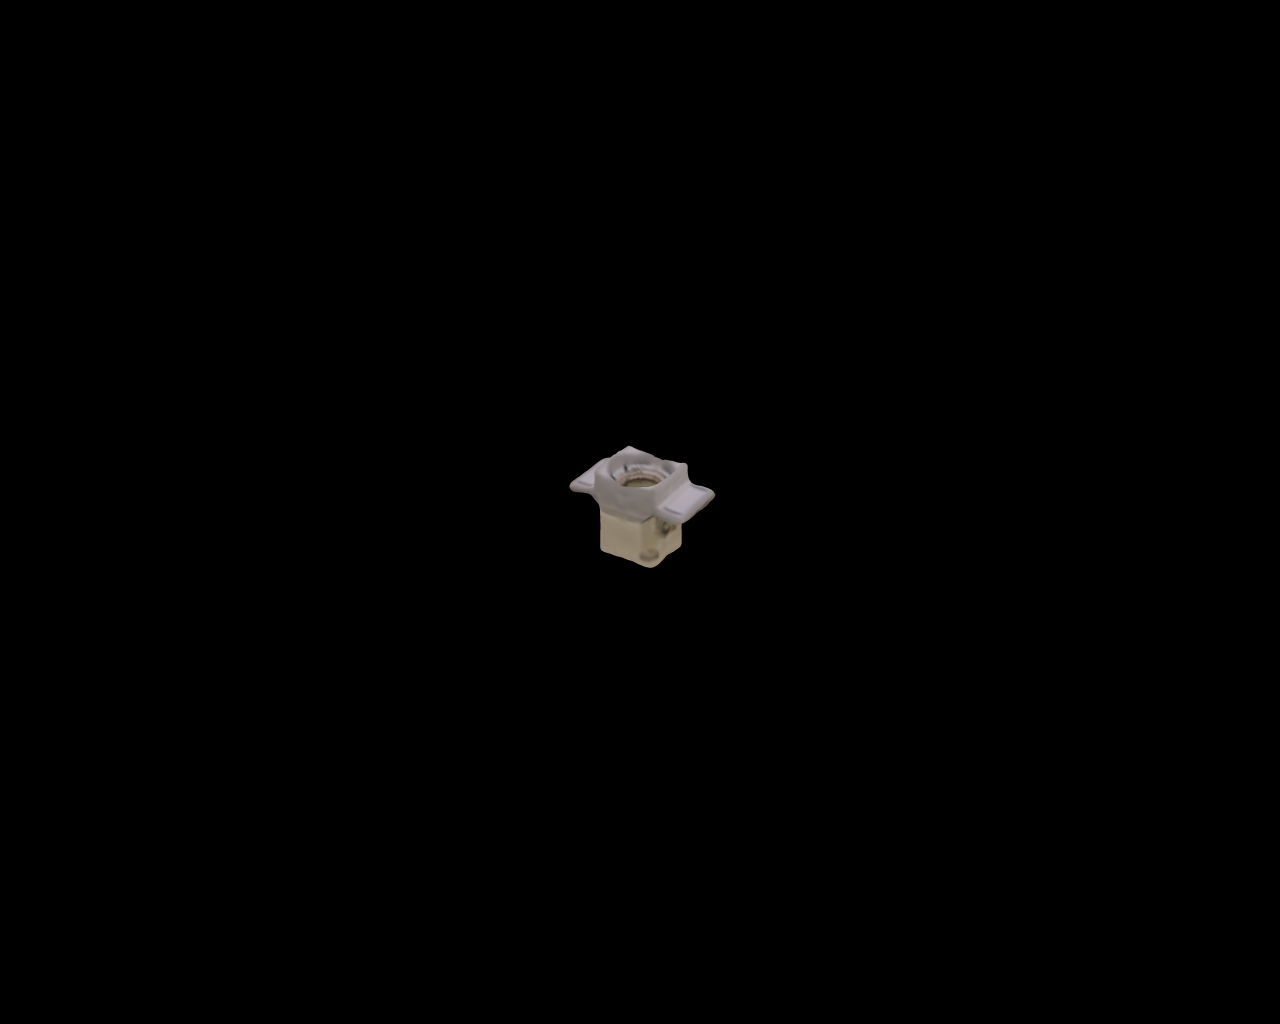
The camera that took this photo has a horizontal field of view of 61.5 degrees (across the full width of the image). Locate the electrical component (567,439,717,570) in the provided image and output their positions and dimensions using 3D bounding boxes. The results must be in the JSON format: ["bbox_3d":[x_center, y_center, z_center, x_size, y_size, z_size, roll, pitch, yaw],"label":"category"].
[{"bbox_3d":[0.001,-0.003,0.650,0.081,0.063,0.042,20,36,29],"label":"electrical component"}]
